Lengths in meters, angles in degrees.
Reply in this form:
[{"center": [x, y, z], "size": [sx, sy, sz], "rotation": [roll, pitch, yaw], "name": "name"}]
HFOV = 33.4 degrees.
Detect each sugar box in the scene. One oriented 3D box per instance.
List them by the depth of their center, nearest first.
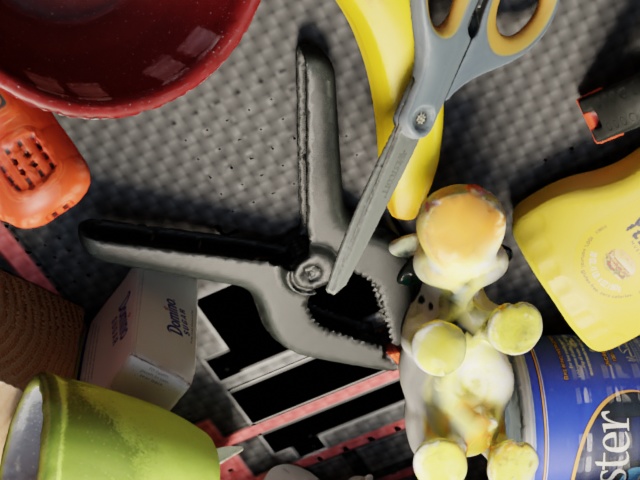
[{"center": [-0.134, 0.101, 0.624], "size": [0.048, 0.093, 0.176], "rotation": [31, 118, -24], "name": "sugar box"}]

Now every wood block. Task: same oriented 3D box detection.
[{"center": [-0.232, 0.117, 0.631], "size": [0.090, 0.090, 0.206], "rotation": [28, 118, -22], "name": "wood block"}]

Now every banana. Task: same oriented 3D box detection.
[{"center": [0.025, -0.095, 0.524], "size": [0.069, 0.037, 0.197], "rotation": [-38, 129, -6], "name": "banana"}]

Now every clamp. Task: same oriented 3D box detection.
[{"center": [0.191, -0.085, 0.501], "size": [0.172, 0.120, 0.039], "rotation": [-27, 82, 38], "name": "clamp"}, {"center": [-0.004, 0.001, 0.597], "size": [0.165, 0.036, 0.209], "rotation": [-43, 120, 16], "name": "clamp"}]

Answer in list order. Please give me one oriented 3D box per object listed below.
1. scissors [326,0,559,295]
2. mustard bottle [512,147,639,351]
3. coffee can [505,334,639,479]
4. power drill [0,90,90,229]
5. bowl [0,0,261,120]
[{"center": [0.064, -0.066, 0.526], "size": [0.096, 0.016, 0.202], "rotation": [2, 110, -32], "name": "scissors"}, {"center": [0.207, -0.022, 0.573], "size": [0.192, 0.058, 0.096], "rotation": [-32, 100, 20], "name": "mustard bottle"}, {"center": [0.179, 0.105, 0.641], "size": [0.140, 0.103, 0.103], "rotation": [-2, 125, -3], "name": "coffee can"}, {"center": [-0.224, -0.049, 0.473], "size": [0.187, 0.057, 0.184], "rotation": [-36, 90, -7], "name": "power drill"}, {"center": [-0.102, -0.136, 0.461], "size": [0.161, 0.055, 0.162], "rotation": [-11, 111, -31], "name": "bowl"}]
